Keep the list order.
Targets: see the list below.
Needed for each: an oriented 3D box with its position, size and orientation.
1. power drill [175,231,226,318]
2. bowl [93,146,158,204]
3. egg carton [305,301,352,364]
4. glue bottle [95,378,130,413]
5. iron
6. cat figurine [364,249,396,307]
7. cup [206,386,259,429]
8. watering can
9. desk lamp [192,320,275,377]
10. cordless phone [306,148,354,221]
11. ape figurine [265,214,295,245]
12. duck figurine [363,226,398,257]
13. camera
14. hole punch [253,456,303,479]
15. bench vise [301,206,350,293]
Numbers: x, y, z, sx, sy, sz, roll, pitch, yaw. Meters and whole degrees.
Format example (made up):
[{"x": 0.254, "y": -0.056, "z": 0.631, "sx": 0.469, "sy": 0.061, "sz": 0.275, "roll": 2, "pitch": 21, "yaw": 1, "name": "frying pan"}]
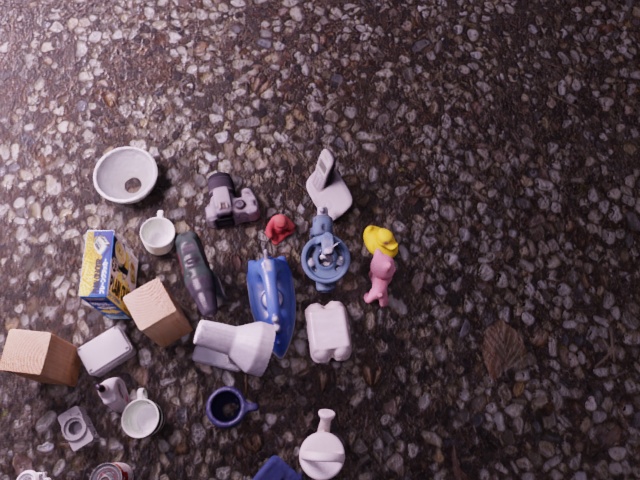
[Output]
[{"x": -0.280, "y": 0.101, "z": 1.371, "sx": 0.076, "sy": 0.208, "sz": 0.229, "roll": -21, "pitch": 71, "yaw": -10, "name": "power drill"}, {"x": -0.511, "y": -0.162, "z": 1.531, "sx": 0.167, "sy": 0.075, "sz": 0.167, "roll": 1, "pitch": 69, "yaw": -2, "name": "bowl"}, {"x": 0.022, "y": 0.227, "z": 1.412, "sx": 0.107, "sy": 0.069, "sz": 0.150, "roll": -8, "pitch": 70, "yaw": -5, "name": "egg carton"}, {"x": -0.472, "y": 0.343, "z": 1.289, "sx": 0.037, "sy": 0.173, "sz": 0.078, "roll": -23, "pitch": 72, "yaw": -10, "name": "glue bottle"}, {"x": -0.113, "y": 0.152, "z": 1.395, "sx": 0.118, "sy": 0.141, "sz": 0.258, "roll": -9, "pitch": 70, "yaw": -6, "name": "iron"}, {"x": 0.155, "y": 0.093, "z": 1.443, "sx": 0.067, "sy": 0.118, "sz": 0.128, "roll": 8, "pitch": 69, "yaw": 1, "name": "cat figurine"}, {"x": -0.198, "y": 0.390, "z": 1.326, "sx": 0.118, "sy": 0.095, "sz": 0.091, "roll": 0, "pitch": 69, "yaw": -3, "name": "cup"}, {"x": 0.003, "y": 0.465, "z": 1.254, "sx": 0.101, "sy": 0.194, "sz": 0.173, "roll": -13, "pitch": 70, "yaw": -7, "name": "watering can"}, {"x": -0.202, "y": 0.244, "z": 1.318, "sx": 0.203, "sy": 0.213, "sz": 0.118, "roll": 12, "pitch": 69, "yaw": 2, "name": "desk lamp"}, {"x": 0.030, "y": -0.144, "z": 1.491, "sx": 0.094, "sy": 0.185, "sz": 0.147, "roll": -30, "pitch": 73, "yaw": -13, "name": "cordless phone"}, {"x": -0.104, "y": -0.038, "z": 1.494, "sx": 0.078, "sy": 0.092, "sz": 0.076, "roll": 0, "pitch": 69, "yaw": -2, "name": "ape figurine"}, {"x": 0.162, "y": -0.004, "z": 1.497, "sx": 0.104, "sy": 0.086, "sz": 0.077, "roll": 42, "pitch": 73, "yaw": 13, "name": "duck figurine"}, {"x": -0.240, "y": -0.115, "z": 1.512, "sx": 0.143, "sy": 0.101, "sz": 0.137, "roll": -11, "pitch": 70, "yaw": -7, "name": "camera"}, {"x": -0.098, "y": 0.545, "z": 1.274, "sx": 0.101, "sy": 0.091, "sz": 0.109, "roll": 37, "pitch": 72, "yaw": 11, "name": "hole punch"}, {"x": 0.002, "y": 0.009, "z": 1.413, "sx": 0.121, "sy": 0.220, "sz": 0.207, "roll": -19, "pitch": 71, "yaw": -9, "name": "bench vise"}]
